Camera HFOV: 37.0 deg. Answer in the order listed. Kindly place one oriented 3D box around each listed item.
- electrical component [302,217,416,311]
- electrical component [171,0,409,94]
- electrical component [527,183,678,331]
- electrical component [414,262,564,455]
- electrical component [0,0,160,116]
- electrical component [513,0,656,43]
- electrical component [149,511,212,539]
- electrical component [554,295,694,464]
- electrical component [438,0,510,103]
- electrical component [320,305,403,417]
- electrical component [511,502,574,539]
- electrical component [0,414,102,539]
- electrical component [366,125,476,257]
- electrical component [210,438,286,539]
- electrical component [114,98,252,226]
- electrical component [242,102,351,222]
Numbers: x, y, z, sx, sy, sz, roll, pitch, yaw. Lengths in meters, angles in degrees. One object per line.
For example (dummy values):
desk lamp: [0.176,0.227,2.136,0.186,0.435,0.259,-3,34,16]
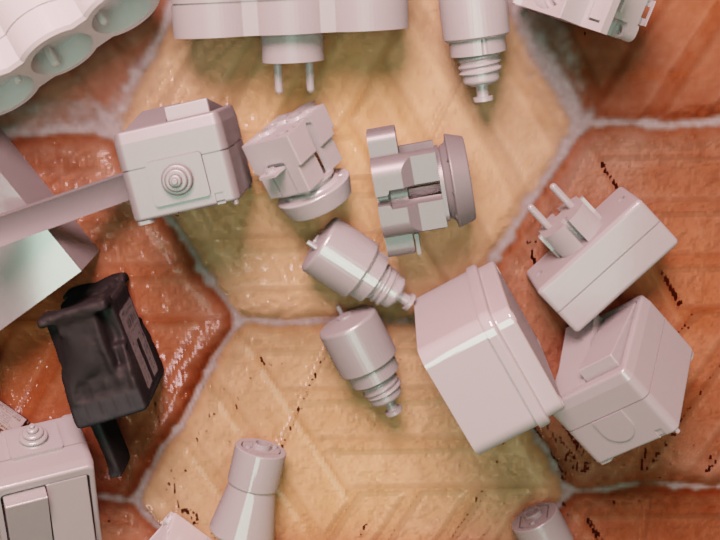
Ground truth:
electrical component: [0.000,0.000,0.677,0.078,0.040,0.040,33,102,-9]
electrical component: [-0.040,-0.141,0.633,0.138,0.052,0.073,-3,105,0]
electrical component: [0.137,-0.020,0.671,0.083,0.047,0.076,-43,102,10]
electrical component: [0.077,0.050,0.655,0.057,0.113,0.078,-28,104,9]
electrical component: [-0.191,-0.156,0.627,0.138,0.052,0.073,-32,81,7]
electrical component: [0.132,-0.161,0.621,0.064,0.081,0.042,10,108,-33]
electrical component: [-0.136,0.225,0.724,0.061,0.061,0.096,40,101,-11]
electrical component: [0.163,0.061,0.673,0.061,0.096,0.062,46,129,-12]
electrical component: [0.069,-0.140,0.641,0.040,0.040,0.078,-8,105,1]
electrical component: [0.005,0.059,0.693,0.040,0.040,0.078,-26,104,6]
electrical component: [0.131,0.192,0.732,0.044,0.044,0.065,-27,99,6]
electrical component: [-0.200,0.140,0.678,0.062,0.061,0.096,-11,126,-22]
electrical component: [0.039,-0.051,0.656,0.057,0.058,0.078,-9,105,5]
electrical component: [-0.072,0.145,0.715,0.044,0.044,0.065,13,100,-4]
electrical component: [-0.103,-0.066,0.629,0.062,0.096,0.061,-12,101,2]
electrical component: [-0.035,-0.063,0.653,0.048,0.066,0.055,-8,118,37]
